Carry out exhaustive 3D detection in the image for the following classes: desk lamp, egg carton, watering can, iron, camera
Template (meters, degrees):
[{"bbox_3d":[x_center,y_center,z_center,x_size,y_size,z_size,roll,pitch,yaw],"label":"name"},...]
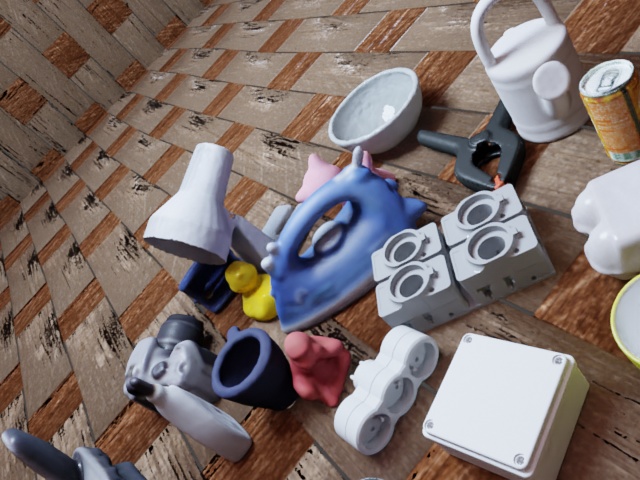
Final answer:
[{"bbox_3d":[-0.138,-0.031,0.874,0.117,0.214,0.203,-2,53,45],"label":"desk lamp"},{"bbox_3d":[0.315,-0.026,0.526,0.150,0.070,0.107,-26,38,25],"label":"egg carton"},{"bbox_3d":[0.252,-0.214,0.679,0.101,0.195,0.172,-43,34,2],"label":"watering can"},{"bbox_3d":[0.007,0.003,0.753,0.258,0.142,0.118,-44,34,1],"label":"iron"},{"bbox_3d":[-0.213,0.171,0.842,0.142,0.101,0.137,-20,41,32],"label":"camera"}]

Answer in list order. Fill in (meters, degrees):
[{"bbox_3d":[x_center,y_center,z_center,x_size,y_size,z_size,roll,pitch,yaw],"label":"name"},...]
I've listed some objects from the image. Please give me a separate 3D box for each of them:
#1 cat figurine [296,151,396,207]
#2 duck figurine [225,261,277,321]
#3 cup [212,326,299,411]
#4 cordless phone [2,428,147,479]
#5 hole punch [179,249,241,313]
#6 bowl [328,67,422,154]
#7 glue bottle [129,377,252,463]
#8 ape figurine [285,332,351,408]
[{"bbox_3d":[0.032,-0.085,0.840,0.127,0.118,0.067,-28,38,24],"label":"cat figurine"},{"bbox_3d":[-0.101,0.067,0.847,0.077,0.086,0.104,-49,34,-7],"label":"duck figurine"},{"bbox_3d":[-0.074,0.163,0.711,0.091,0.095,0.117,-42,34,4],"label":"cup"},{"bbox_3d":[-0.317,0.309,0.729,0.147,0.186,0.094,4,57,48],"label":"cordless phone"},{"bbox_3d":[-0.189,0.052,0.950,0.109,0.091,0.100,-52,35,-11],"label":"hole punch"},{"bbox_3d":[0.100,-0.194,0.922,0.167,0.075,0.167,-27,38,24],"label":"bowl"},{"bbox_3d":[-0.159,0.205,0.684,0.037,0.174,0.077,-52,35,-10],"label":"glue bottle"},{"bbox_3d":[-0.009,0.141,0.668,0.078,0.092,0.076,-40,34,7],"label":"ape figurine"}]
